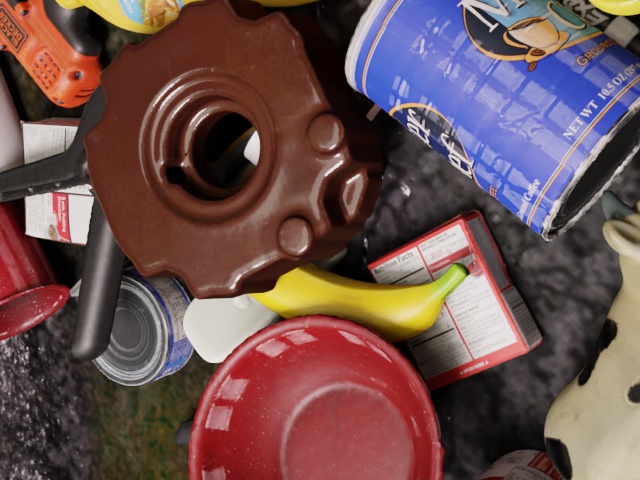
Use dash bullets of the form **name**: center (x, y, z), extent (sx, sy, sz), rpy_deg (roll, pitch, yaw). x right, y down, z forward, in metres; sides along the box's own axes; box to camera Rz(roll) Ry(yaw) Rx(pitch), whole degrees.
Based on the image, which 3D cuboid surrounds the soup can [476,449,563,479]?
- **soup can**: center (0.107, 0.167, 0.611), extent (0.069, 0.102, 0.068), rpy_deg (7, 104, 30)

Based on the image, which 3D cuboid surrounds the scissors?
- **scissors**: center (-0.081, -0.011, 0.715), extent (0.096, 0.016, 0.202), rpy_deg (40, 104, 10)

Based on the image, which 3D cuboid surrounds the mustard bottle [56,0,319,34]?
- **mustard bottle**: center (-0.090, -0.175, 0.645), extent (0.192, 0.058, 0.096), rpy_deg (-10, 127, 12)

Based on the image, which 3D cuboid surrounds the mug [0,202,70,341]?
- **mug**: center (-0.251, 0.029, 0.818), extent (0.081, 0.093, 0.117), rpy_deg (60, 158, 13)

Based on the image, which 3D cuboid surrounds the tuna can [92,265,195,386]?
- **tuna can**: center (-0.133, 0.062, 0.776), extent (0.086, 0.033, 0.086), rpy_deg (7, 103, 30)

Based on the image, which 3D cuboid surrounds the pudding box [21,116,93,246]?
- **pudding box**: center (-0.162, -0.042, 0.770), extent (0.114, 0.039, 0.090), rpy_deg (6, 101, 27)

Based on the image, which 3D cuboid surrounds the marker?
- **marker**: center (0.143, -0.126, 0.578), extent (0.121, 0.020, 0.020), rpy_deg (42, 118, 17)

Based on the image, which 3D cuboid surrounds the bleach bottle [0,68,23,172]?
- **bleach bottle**: center (-0.303, -0.153, 0.820), extent (0.103, 0.067, 0.251), rpy_deg (-24, 84, 34)

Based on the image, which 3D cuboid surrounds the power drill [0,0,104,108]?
- **power drill**: center (-0.181, -0.214, 0.737), extent (0.184, 0.057, 0.188), rpy_deg (50, 123, 9)

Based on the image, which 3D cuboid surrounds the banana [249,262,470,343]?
- **banana**: center (-0.005, 0.020, 0.652), extent (0.198, 0.037, 0.070), rpy_deg (17, 98, 23)

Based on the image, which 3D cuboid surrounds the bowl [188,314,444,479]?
- **bowl**: center (0.004, 0.127, 0.625), extent (0.162, 0.055, 0.162), rpy_deg (-6, 76, 26)

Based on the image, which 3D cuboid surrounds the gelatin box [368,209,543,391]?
- **gelatin box**: center (0.081, 0.037, 0.644), extent (0.073, 0.030, 0.089), rpy_deg (-29, 84, 34)

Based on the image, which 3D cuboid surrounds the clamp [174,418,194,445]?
- **clamp**: center (-0.017, 0.147, 0.720), extent (0.172, 0.039, 0.120), rpy_deg (-35, 83, 31)

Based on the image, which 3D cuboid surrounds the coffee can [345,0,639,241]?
- **coffee can**: center (0.098, -0.082, 0.565), extent (0.140, 0.102, 0.103), rpy_deg (41, 118, 18)

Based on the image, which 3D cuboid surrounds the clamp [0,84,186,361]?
- **clamp**: center (-0.149, -0.047, 0.716), extent (0.165, 0.036, 0.210), rpy_deg (44, 110, 25)
